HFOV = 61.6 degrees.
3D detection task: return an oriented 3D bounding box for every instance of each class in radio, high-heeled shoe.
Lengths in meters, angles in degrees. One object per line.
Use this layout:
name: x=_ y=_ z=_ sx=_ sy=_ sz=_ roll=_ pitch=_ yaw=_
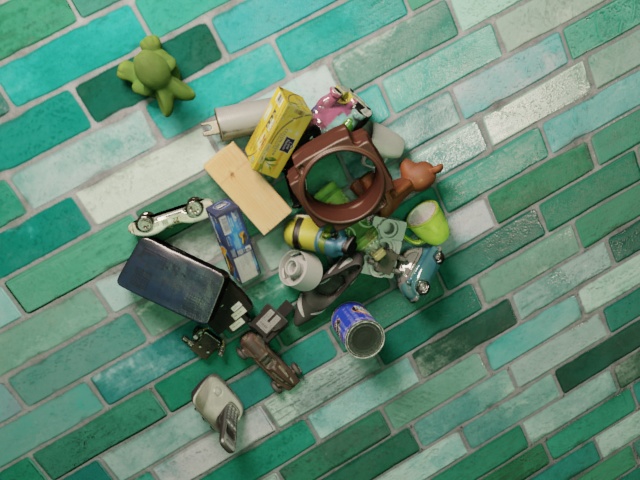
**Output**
radio: x=-0.333 y=0.091 z=1.242 sx=0.230 sy=0.073 sz=0.131 roll=25 pitch=90 yaw=-1
high-heeled shoe: x=0.023 y=0.130 z=1.327 sx=0.086 sy=0.145 sz=0.248 roll=32 pitch=92 yaw=-16

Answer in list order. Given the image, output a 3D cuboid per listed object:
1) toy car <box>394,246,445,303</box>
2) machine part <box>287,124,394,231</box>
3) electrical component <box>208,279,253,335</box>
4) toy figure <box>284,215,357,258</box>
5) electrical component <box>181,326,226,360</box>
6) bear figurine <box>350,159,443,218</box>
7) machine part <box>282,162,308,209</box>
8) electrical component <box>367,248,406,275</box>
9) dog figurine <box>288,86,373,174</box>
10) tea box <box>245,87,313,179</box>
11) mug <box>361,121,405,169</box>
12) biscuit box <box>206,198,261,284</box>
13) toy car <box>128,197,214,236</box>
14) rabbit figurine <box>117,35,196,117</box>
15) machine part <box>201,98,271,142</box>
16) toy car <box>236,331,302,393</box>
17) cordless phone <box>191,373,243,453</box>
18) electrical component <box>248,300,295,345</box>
toy car: x=0.246 y=0.077 z=1.391 sx=0.103 sy=0.109 sz=0.161 roll=27 pitch=86 yaw=0
machine part: x=0.046 y=-0.132 z=1.180 sx=0.201 sy=0.087 sz=0.200 roll=-27 pitch=122 yaw=12
electrical component: x=-0.233 y=0.164 z=1.322 sx=0.115 sy=0.058 sz=0.134 roll=-35 pitch=107 yaw=-1
toy figure: x=-0.003 y=-0.007 z=1.282 sx=0.089 sy=0.180 sz=0.082 roll=-37 pitch=140 yaw=-46
electrical component: x=-0.283 y=0.255 z=1.337 sx=0.078 sy=0.045 sz=0.102 roll=-44 pitch=108 yaw=-2
bear figurine: x=0.193 y=-0.148 z=1.319 sx=0.196 sy=0.120 sz=0.132 roll=-41 pitch=93 yaw=-11
machine part: x=-0.055 y=-0.144 z=1.301 sx=0.084 sy=0.039 sz=0.138 roll=-7 pitch=94 yaw=-16
electrical component: x=0.166 y=0.052 z=1.339 sx=0.094 sy=0.021 sz=0.063 roll=19 pitch=97 yaw=-15
dog figurine: x=0.005 y=-0.249 z=1.255 sx=0.108 sy=0.191 sz=0.219 roll=47 pitch=114 yaw=1
tea box: x=-0.092 y=-0.233 z=1.174 sx=0.068 sy=0.098 sz=0.169 roll=16 pitch=122 yaw=-29
mug: x=0.150 y=-0.226 z=1.312 sx=0.107 sy=0.081 sz=0.109 roll=10 pitch=95 yaw=-24
biscuit box: x=-0.201 y=0.003 z=1.254 sx=0.059 sy=0.063 sz=0.202 roll=-30 pitch=127 yaw=-23
toy car: x=-0.342 y=-0.052 z=1.240 sx=0.202 sy=0.073 sz=0.056 roll=-19 pitch=105 yaw=-8
rabbit figurine: x=-0.348 y=-0.337 z=1.125 sx=0.121 sy=0.170 sz=0.159 roll=-37 pitch=107 yaw=-2
machine part: x=-0.152 y=-0.280 z=1.232 sx=0.243 sy=0.079 sz=0.079 roll=-14 pitch=105 yaw=-9
toy car: x=-0.128 y=0.315 z=1.384 sx=0.089 sy=0.053 sz=0.202 roll=-41 pitch=106 yaw=-5
cordless phone: x=-0.254 y=0.428 z=1.311 sx=0.089 sy=0.184 sz=0.146 roll=-34 pitch=108 yaw=1
electrical component: x=-0.113 y=0.197 z=1.342 sx=0.119 sy=0.047 sz=0.075 roll=-41 pitch=74 yaw=-16
